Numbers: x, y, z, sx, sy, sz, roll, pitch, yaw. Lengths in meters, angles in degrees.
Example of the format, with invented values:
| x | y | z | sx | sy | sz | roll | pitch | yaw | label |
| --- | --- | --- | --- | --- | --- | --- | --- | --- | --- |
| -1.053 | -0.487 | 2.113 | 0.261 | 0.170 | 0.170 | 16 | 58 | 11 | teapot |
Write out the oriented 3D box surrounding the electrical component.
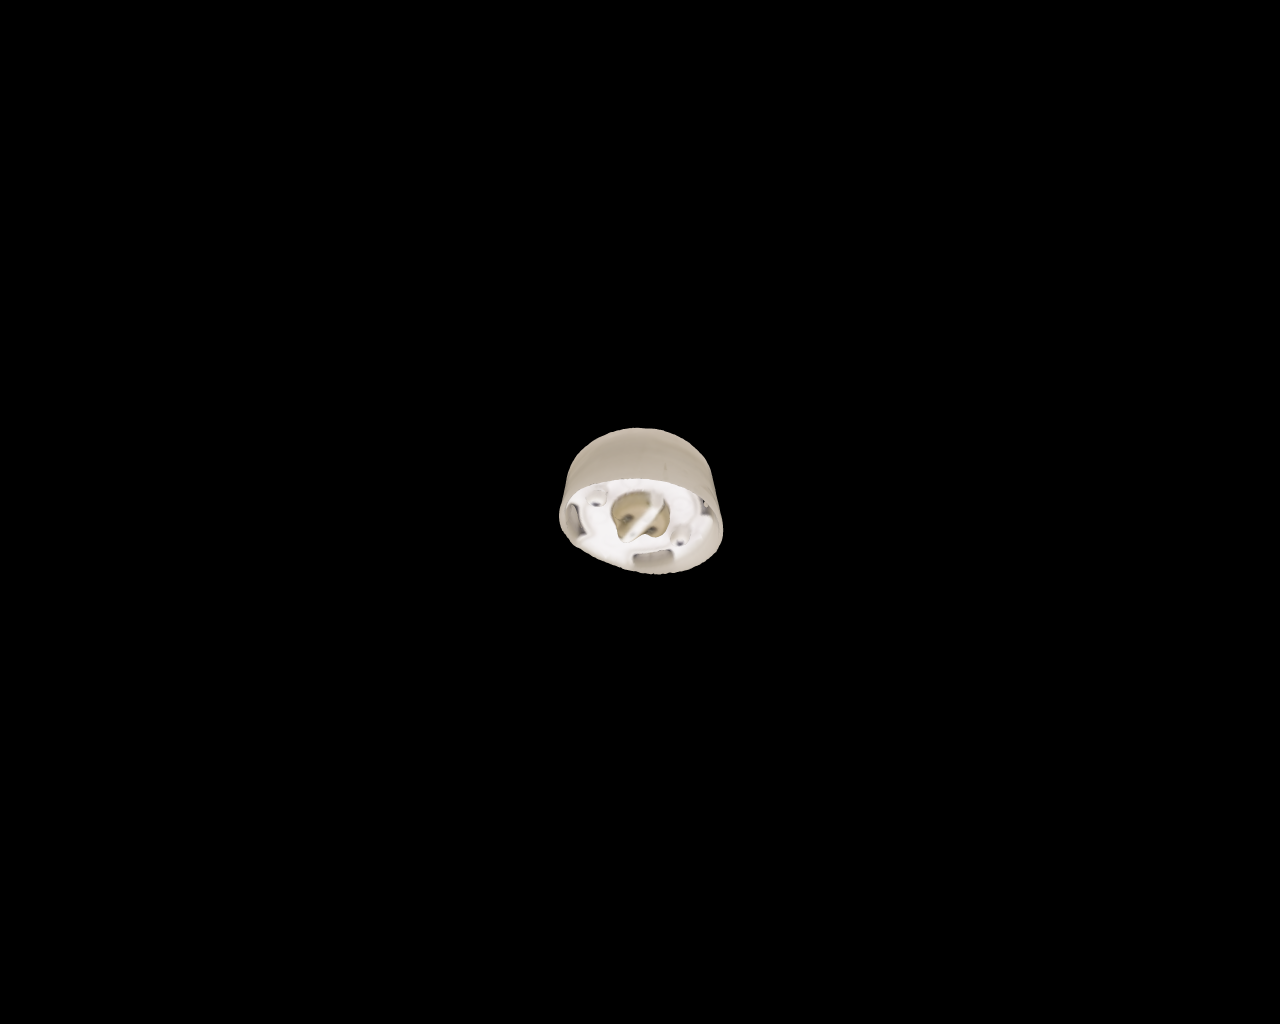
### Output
| x | y | z | sx | sy | sz | roll | pitch | yaw | label |
| --- | --- | --- | --- | --- | --- | --- | --- | --- | --- |
| 0.001 | -0.003 | 0.650 | 0.099 | 0.099 | 0.064 | 0 | 43 | 0 | electrical component |
